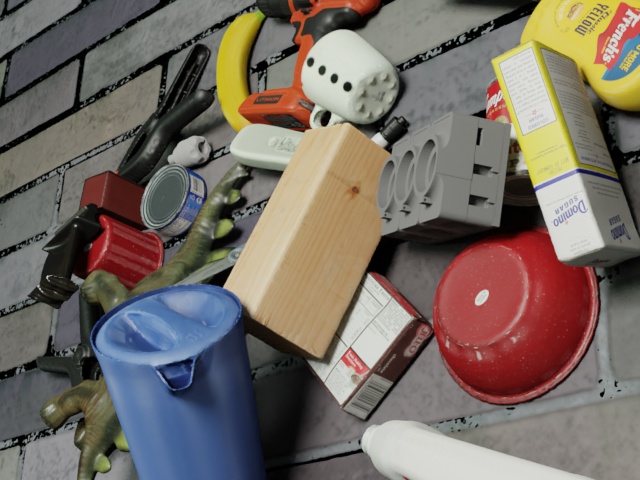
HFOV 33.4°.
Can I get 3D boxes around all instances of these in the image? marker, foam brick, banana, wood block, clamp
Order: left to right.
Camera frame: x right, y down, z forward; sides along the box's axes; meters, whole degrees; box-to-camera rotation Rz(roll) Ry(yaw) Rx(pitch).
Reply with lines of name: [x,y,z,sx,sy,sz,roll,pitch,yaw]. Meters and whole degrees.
clamp: [-0.279,0.134,1.299,0.172,0.039,0.120,27,95,44]
foam brick: [-0.255,-0.046,1.339,0.053,0.078,0.051,-15,61,41]
clamp: [-0.196,-0.140,1.341,0.210,0.036,0.164,-52,24,14]
banana: [-0.097,-0.203,1.294,0.070,0.037,0.198,-19,57,39]
wood block: [-0.006,0.001,1.026,0.090,0.090,0.206,0,59,61]
marker: [0.045,-0.085,1.108,0.121,0.020,0.020,-43,45,20]

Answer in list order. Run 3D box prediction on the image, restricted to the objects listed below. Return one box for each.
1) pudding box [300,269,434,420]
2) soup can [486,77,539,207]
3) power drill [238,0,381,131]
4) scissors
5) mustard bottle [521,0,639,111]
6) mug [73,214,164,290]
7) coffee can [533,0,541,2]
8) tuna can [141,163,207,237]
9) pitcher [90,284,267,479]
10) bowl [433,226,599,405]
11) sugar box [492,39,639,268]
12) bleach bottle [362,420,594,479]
pudding box: [0.043,0.096,1.002,0.113,0.039,0.090,-52,40,8]
soup can: [0.180,-0.089,0.942,0.069,0.068,0.102,-15,60,39]
power drill: [-0.028,-0.219,1.220,0.185,0.057,0.187,7,74,46]
scissors: [-0.067,0.024,1.099,0.201,0.016,0.096,-39,55,-17]
mustard bottle: [0.263,-0.161,0.904,0.096,0.058,0.192,-48,44,3]
mug: [-0.256,0.013,1.306,0.093,0.081,0.117,-54,43,9]
coffee can: [0.167,-0.286,1.030,0.141,0.102,0.103,20,84,48]
tuna can: [-0.178,-0.048,1.296,0.086,0.033,0.086,-22,55,35]
pitcher: [-0.117,0.167,0.981,0.145,0.243,0.149,7,30,31]
bowl: [0.151,0.055,0.905,0.162,0.055,0.162,-22,56,36]
sugar box: [0.199,-0.066,0.856,0.048,0.093,0.176,-22,73,33]
bleach bottle: [0.127,0.193,0.838,0.251,0.102,0.068,11,69,53]
